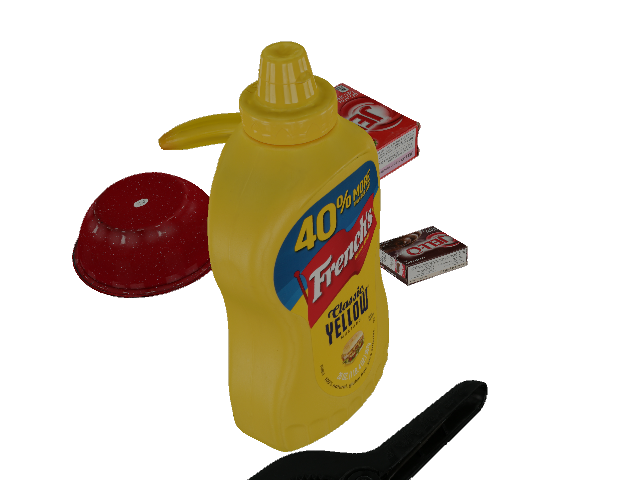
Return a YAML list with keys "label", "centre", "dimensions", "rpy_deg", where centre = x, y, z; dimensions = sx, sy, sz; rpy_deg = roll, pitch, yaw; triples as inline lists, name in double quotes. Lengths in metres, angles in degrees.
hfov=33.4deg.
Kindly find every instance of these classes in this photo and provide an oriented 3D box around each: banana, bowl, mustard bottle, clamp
- label: "banana"
  centre: [-0.098, -0.130, 1.306]
  dimensions: [0.198, 0.037, 0.069]
  rpy_deg: [7, 40, 15]
- label: "bowl"
  centre: [-0.169, -0.018, 1.038]
  dimensions: [0.162, 0.055, 0.162]
  rpy_deg: [-6, 40, 5]
- label: "mustard bottle"
  centre: [-0.009, 0.000, 0.485]
  dimensions: [0.058, 0.192, 0.096]
  rpy_deg: [22, 45, 32]
- label: "clamp"
  centre: [0.030, 0.149, 0.638]
  dimensions: [0.210, 0.036, 0.164]
  rpy_deg: [-7, 30, -1]

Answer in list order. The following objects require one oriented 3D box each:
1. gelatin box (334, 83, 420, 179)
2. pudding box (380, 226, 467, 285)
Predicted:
- label: "gelatin box"
  centre: [0.011, -0.064, 0.709]
  dimensions: [0.089, 0.030, 0.073]
  rpy_deg: [-33, 49, -30]
- label: "pudding box"
  centre: [0.152, 0.022, 1.610]
  dimensions: [0.113, 0.039, 0.090]
  rpy_deg: [-19, 28, -24]
